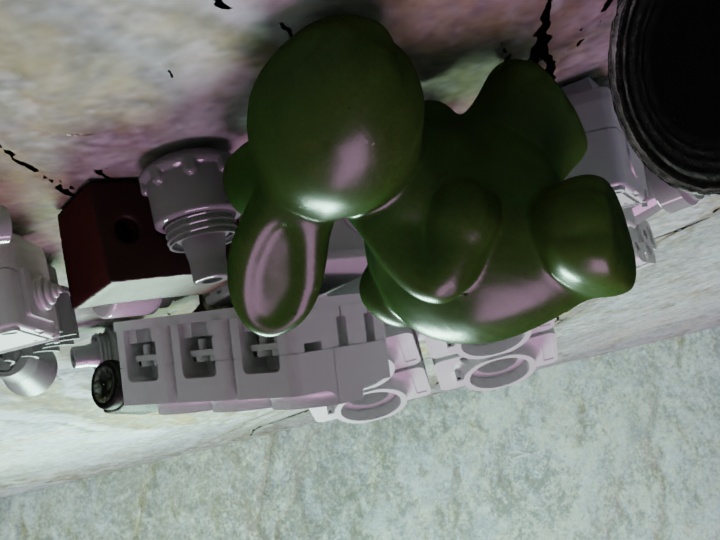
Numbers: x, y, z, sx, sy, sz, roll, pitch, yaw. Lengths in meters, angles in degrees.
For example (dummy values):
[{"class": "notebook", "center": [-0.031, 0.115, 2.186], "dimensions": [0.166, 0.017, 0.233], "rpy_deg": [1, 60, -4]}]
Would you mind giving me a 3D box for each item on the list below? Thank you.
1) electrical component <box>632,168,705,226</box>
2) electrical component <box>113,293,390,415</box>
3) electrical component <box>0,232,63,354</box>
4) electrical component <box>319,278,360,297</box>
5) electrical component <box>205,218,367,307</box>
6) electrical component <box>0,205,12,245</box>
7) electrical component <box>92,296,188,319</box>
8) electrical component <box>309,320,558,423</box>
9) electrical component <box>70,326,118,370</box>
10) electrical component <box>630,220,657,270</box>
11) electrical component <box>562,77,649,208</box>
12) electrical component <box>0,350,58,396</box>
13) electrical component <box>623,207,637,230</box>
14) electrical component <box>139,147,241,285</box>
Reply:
[{"class": "electrical component", "center": [0.198, -0.057, 0.726], "dimensions": [0.055, 0.045, 0.045], "rpy_deg": [-22, 166, 38]}, {"class": "electrical component", "center": [-0.067, 0.053, 0.665], "dimensions": [0.150, 0.061, 0.089], "rpy_deg": [-8, 178, 38]}, {"class": "electrical component", "center": [-0.200, 0.012, 0.549], "dimensions": [0.096, 0.061, 0.061], "rpy_deg": [-14, 169, 3]}, {"class": "electrical component", "center": [0.000, 0.000, 0.719], "dimensions": [0.081, 0.063, 0.042], "rpy_deg": [-15, 154, 4]}, {"class": "electrical component", "center": [-0.038, -0.016, 0.635], "dimensions": [0.100, 0.048, 0.100], "rpy_deg": [-5, 166, -38]}, {"class": "electrical component", "center": [-0.184, -0.017, 0.467], "dimensions": [0.062, 0.043, 0.043], "rpy_deg": [-7, 167, -36]}, {"class": "electrical component", "center": [-0.131, 0.008, 0.663], "dimensions": [0.078, 0.040, 0.040], "rpy_deg": [-4, 166, -38]}, {"class": "electrical component", "center": [0.044, 0.049, 0.773], "dimensions": [0.186, 0.060, 0.105], "rpy_deg": [-15, 148, 4]}, {"class": "electrical component", "center": [-0.202, 0.067, 0.869], "dimensions": [0.062, 0.043, 0.043], "rpy_deg": [-6, 167, -27]}, {"class": "electrical component", "center": [0.202, -0.021, 0.881], "dimensions": [0.057, 0.058, 0.078], "rpy_deg": [-23, 165, 30]}, {"class": "electrical component", "center": [0.097, -0.058, 0.571], "dimensions": [0.096, 0.061, 0.062], "rpy_deg": [-11, 170, 26]}, {"class": "electrical component", "center": [-0.261, 0.070, 0.821], "dimensions": [0.044, 0.044, 0.065], "rpy_deg": [-13, 164, -3]}, {"class": "electrical component", "center": [0.103, -0.040, 0.664], "dimensions": [0.109, 0.056, 0.109], "rpy_deg": [-19, 168, 24]}, {"class": "electrical component", "center": [-0.077, -0.024, 0.511], "dimensions": [0.048, 0.062, 0.048], "rpy_deg": [-13, 169, -3]}]
